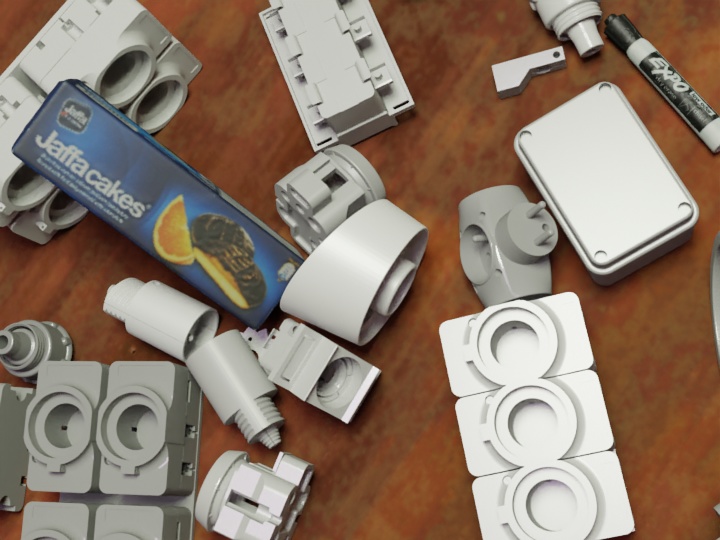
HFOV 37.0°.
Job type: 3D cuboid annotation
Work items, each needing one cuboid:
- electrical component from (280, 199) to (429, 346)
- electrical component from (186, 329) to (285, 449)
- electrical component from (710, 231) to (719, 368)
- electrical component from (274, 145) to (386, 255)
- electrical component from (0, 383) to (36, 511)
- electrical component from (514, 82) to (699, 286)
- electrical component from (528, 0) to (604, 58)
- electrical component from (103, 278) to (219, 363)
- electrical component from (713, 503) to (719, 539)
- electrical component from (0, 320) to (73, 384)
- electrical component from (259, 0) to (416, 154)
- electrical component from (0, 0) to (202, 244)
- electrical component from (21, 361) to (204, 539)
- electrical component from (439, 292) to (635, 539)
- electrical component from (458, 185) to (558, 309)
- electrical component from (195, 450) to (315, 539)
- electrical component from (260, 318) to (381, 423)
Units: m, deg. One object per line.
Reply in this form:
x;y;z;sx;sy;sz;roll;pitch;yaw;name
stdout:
0.000;0.000;0.714;0.064;0.099;0.099;30;87;13;electrical component
-0.080;0.086;0.736;0.043;0.043;0.081;-36;77;5;electrical component
0.250;0.027;0.637;0.060;0.108;0.108;-5;77;8;electrical component
-0.020;-0.050;0.745;0.057;0.078;0.058;-40;70;-19;electrical component
-0.277;0.128;0.784;0.056;0.050;0.089;2;78;15;electrical component
0.160;-0.056;0.703;0.078;0.057;0.113;-31;72;7;electrical component
0.147;-0.178;0.742;0.048;0.048;0.062;-25;79;8;electrical component
-0.147;0.031;0.774;0.081;0.043;0.043;25;85;19;electrical component
0.235;0.142;0.629;0.079;0.077;0.044;-37;71;5;electrical component
-0.244;0.057;0.784;0.048;0.062;0.048;-3;77;14;electrical component
-0.022;-0.157;0.772;0.079;0.063;0.121;-25;73;8;electrical component
-0.211;-0.112;0.790;0.060;0.105;0.186;42;91;19;electrical component
-0.174;0.158;0.744;0.105;0.060;0.186;-1;77;15;electrical component
0.111;0.098;0.680;0.089;0.062;0.150;-14;75;12;electrical component
0.103;-0.019;0.703;0.044;0.079;0.077;-7;73;-25;electrical component
-0.073;0.155;0.720;0.057;0.058;0.078;21;84;15;electrical component
-0.030;0.065;0.720;0.064;0.081;0.042;26;83;48;electrical component
